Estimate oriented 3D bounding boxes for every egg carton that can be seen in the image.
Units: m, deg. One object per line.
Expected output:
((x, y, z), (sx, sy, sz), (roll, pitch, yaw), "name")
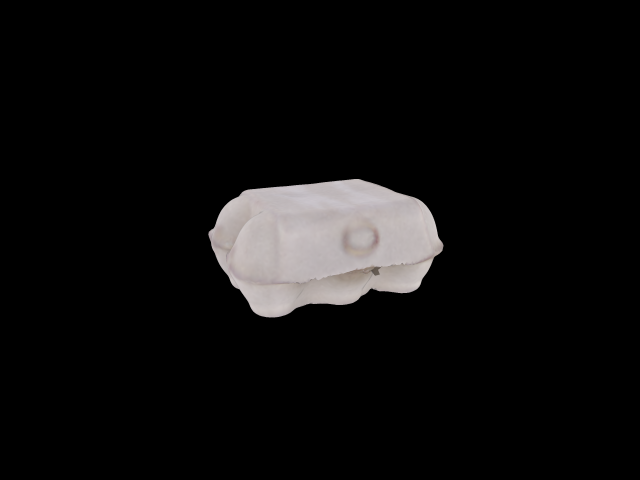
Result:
((0.004, 0.001, 0.400), (0.151, 0.069, 0.107), (-8, 19, -24), "egg carton")
